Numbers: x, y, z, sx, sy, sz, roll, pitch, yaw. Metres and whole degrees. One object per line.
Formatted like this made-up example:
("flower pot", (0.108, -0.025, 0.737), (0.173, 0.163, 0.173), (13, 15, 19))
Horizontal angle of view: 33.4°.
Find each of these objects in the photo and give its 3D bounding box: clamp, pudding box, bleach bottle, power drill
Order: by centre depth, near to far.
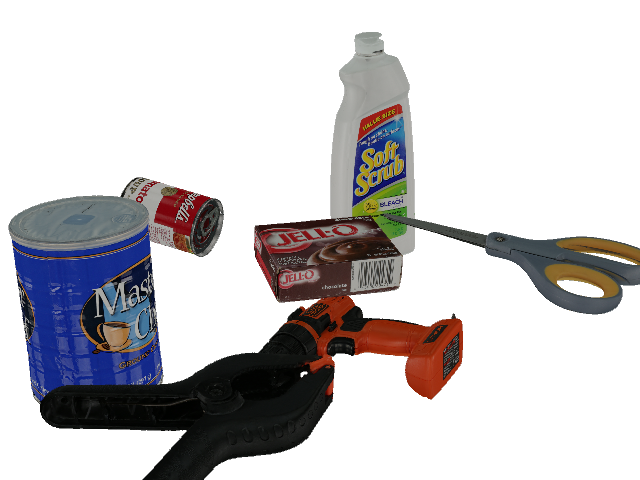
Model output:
("clamp", (-0.060, 0.105, 0.597), (0.171, 0.039, 0.120), (-12, 37, -23))
("pudding box", (0.005, 0.014, 0.935), (0.113, 0.039, 0.090), (-4, 26, -15))
("power drill", (0.042, 0.113, 1.118), (0.188, 0.057, 0.184), (10, 25, 26))
("bleach bottle", (0.052, -0.103, 1.182), (0.102, 0.251, 0.068), (-10, 24, -13))

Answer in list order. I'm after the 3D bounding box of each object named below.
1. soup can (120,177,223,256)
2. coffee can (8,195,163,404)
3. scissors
("soup can", (-0.170, -0.028, 1.210), (0.102, 0.068, 0.068), (17, 6, 21))
("coffee can", (-0.177, 0.048, 0.818), (0.103, 0.140, 0.103), (-2, 21, 0))
("scissors", (0.132, 0.014, 0.757), (0.202, 0.016, 0.096), (7, 30, 15))
